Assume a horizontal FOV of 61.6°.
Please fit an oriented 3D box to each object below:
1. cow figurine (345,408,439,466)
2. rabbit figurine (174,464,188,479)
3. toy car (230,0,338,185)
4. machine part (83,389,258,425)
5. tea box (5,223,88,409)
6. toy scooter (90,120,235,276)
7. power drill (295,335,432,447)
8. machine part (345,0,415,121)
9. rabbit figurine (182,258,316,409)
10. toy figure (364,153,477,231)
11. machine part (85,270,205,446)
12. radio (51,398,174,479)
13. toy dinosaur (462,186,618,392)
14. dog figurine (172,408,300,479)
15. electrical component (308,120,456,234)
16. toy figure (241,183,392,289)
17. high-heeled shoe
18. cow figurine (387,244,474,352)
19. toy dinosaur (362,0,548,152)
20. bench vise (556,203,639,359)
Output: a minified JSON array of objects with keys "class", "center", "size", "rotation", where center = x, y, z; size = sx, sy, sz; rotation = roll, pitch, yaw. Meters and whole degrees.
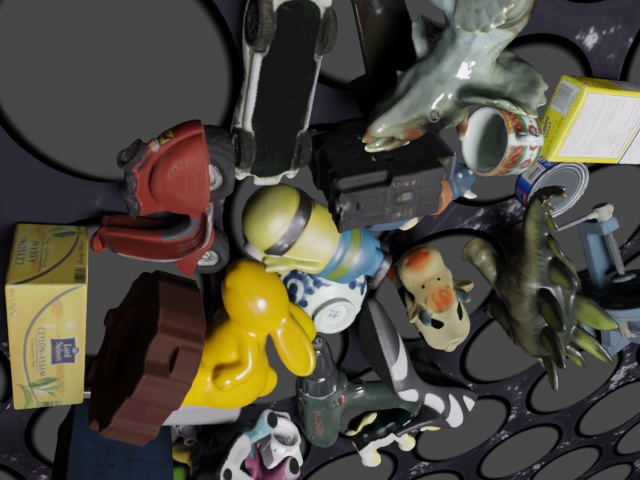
[{"class":"cow figurine","center":[0.127,0.305,0.908],"size":[0.167,0.068,0.098],"rotation":[-25,126,-2]},{"class":"rabbit figurine","center":[-0.259,0.428,0.825],"size":[0.170,0.121,0.159],"rotation":[32,114,-21]},{"class":"toy car","center":[-0.037,-0.138,0.487],"size":[0.073,0.056,0.201],"rotation":[-5,131,-25]},{"class":"machine part","center":[-0.189,0.196,0.684],"size":[0.243,0.079,0.079],"rotation":[10,123,-26]},{"class":"tea box","center":[-0.272,0.078,0.542],"size":[0.068,0.098,0.169],"rotation":[3,124,-24]},{"class":"toy scooter","center":[-0.153,-0.032,0.517],"size":[0.135,0.075,0.183],"rotation":[-3,133,-18]},{"class":"power drill","center":[0.063,0.217,0.801],"size":[0.207,0.086,0.231],"rotation":[-8,129,-22]},{"class":"machine part","center":[0.059,-0.180,0.502],"size":[0.084,0.039,0.138],"rotation":[-18,134,0]},{"class":"rabbit figurine","center":[-0.082,0.104,0.599],"size":[0.162,0.122,0.173],"rotation":[18,111,-5]},{"class":"toy figure","center":[0.109,-0.054,0.603],"size":[0.154,0.058,0.064],"rotation":[-19,110,-27]},{"class":"machine part","center":[-0.185,0.118,0.562],"size":[0.056,0.179,0.179],"rotation":[26,115,-33]},{"class":"radio","center":[-0.247,0.293,0.640],"size":[0.131,0.230,0.073],"rotation":[22,113,-30]},{"class":"toy dinosaur","center":[0.280,0.067,0.683],"size":[0.105,0.199,0.470],"rotation":[-32,134,2]},{"class":"dog figurine","center":[-0.144,0.319,0.730],"size":[0.219,0.191,0.108],"rotation":[-27,95,36]},{"class":"electrical component","center":[0.063,-0.073,0.539],"size":[0.134,0.115,0.058],"rotation":[-14,136,-12]},{"class":"toy figure","center":[-0.002,-0.004,0.594],"size":[0.180,0.082,0.089],"rotation":[17,101,-23]},{"class":"high-heeled shoe","center":[0.142,0.163,0.725],"size":[0.145,0.086,0.248],"rotation":[-23,115,-18]},{"class":"cow figurine","center":[0.143,0.077,0.685],"size":[0.085,0.127,0.194],"rotation":[-30,134,0]},{"class":"toy dinosaur","center":[0.136,-0.254,0.412],"size":[0.192,0.131,0.404],"rotation":[-6,113,-58]},{"class":"bench vise","center":[0.418,0.058,0.772],"size":[0.129,0.224,0.240],"rotation":[-25,102,-7]}]
